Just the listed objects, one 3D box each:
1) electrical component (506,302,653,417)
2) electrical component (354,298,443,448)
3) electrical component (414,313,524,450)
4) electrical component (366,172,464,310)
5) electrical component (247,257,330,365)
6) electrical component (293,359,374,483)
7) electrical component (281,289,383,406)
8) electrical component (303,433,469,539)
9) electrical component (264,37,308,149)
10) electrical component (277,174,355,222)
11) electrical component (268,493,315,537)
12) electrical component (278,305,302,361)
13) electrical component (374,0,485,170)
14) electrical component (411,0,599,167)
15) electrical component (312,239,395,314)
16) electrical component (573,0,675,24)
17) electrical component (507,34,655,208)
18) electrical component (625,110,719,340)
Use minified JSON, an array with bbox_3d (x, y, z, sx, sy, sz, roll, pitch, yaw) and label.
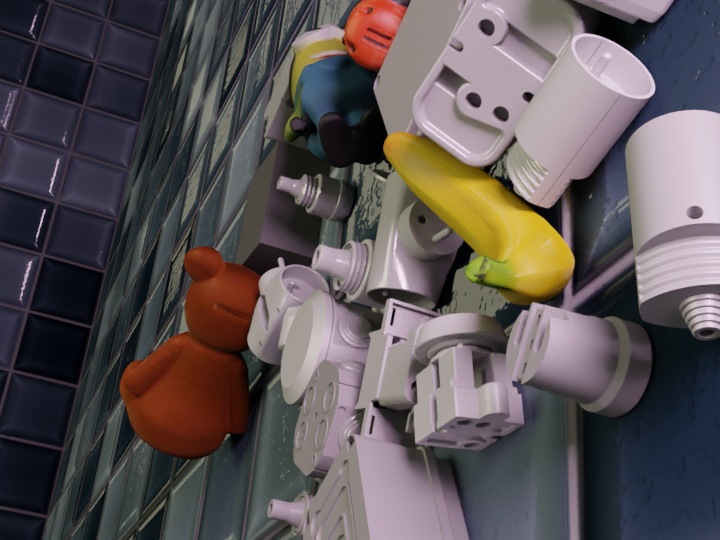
[{"bbox_3d":[0.088,0.035,0.435,0.040,0.046,0.040,-164,90,-72],"label":"electrical component"},{"bbox_3d":[0.032,0.058,0.593,0.064,0.042,0.081,-23,53,63],"label":"electrical component"},{"bbox_3d":[0.052,0.055,0.531,0.066,0.048,0.055,133,141,-55],"label":"electrical component"},{"bbox_3d":[0.038,-0.022,0.639,0.079,0.044,0.077,147,136,-64],"label":"electrical component"},{"bbox_3d":[-0.063,0.024,0.896,0.077,0.043,0.079,-60,33,37],"label":"electrical component"},{"bbox_3d":[-0.004,0.094,0.653,0.080,0.051,0.080,-164,90,-72],"label":"electrical component"},{"bbox_3d":[-0.020,0.057,0.734,0.080,0.051,0.080,-164,90,-72],"label":"electrical component"},{"bbox_3d":[0.014,0.148,0.540,0.113,0.057,0.078,-101,32,-55],"label":"electrical component"},{"bbox_3d":[-0.048,-0.162,1.006,0.050,0.056,0.089,-98,30,-52],"label":"electrical component"},{"bbox_3d":[-0.037,-0.062,0.875,0.035,0.061,0.035,-164,90,-72],"label":"electrical component"},{"bbox_3d":[-0.025,0.150,0.650,0.035,0.061,0.035,-164,90,-72],"label":"electrical component"},{"bbox_3d":[-0.040,0.060,0.807,0.043,0.043,0.062,149,134,-65],"label":"electrical component"},{"bbox_3d":[0.059,-0.126,0.650,0.108,0.056,0.108,-102,33,-57],"label":"electrical component"},{"bbox_3d":[0.075,-0.106,0.548,0.095,0.054,0.059,-56,-7,29],"label":"electrical component"},{"bbox_3d":[0.000,0.000,0.706,0.048,0.062,0.048,-164,90,-72],"label":"electrical component"},{"bbox_3d":[0.117,-0.167,0.501,0.096,0.062,0.061,-91,24,-43],"label":"electrical component"},{"bbox_3d":[0.096,-0.065,0.503,0.043,0.043,0.081,-92,25,-44],"label":"electrical component"},{"bbox_3d":[0.120,-0.012,0.385,0.043,0.043,0.081,130,151,-52],"label":"electrical component"}]
